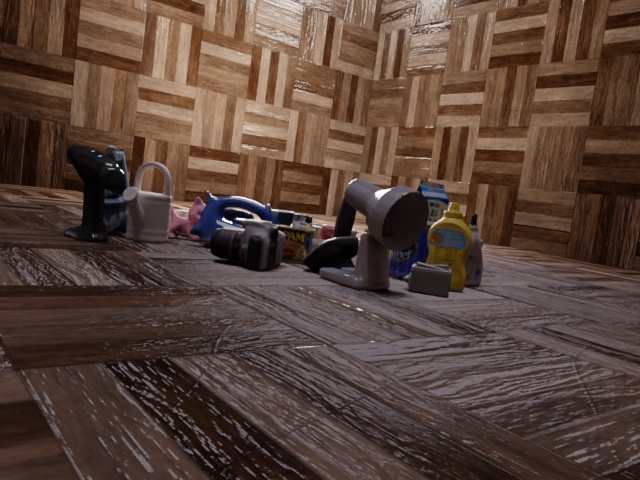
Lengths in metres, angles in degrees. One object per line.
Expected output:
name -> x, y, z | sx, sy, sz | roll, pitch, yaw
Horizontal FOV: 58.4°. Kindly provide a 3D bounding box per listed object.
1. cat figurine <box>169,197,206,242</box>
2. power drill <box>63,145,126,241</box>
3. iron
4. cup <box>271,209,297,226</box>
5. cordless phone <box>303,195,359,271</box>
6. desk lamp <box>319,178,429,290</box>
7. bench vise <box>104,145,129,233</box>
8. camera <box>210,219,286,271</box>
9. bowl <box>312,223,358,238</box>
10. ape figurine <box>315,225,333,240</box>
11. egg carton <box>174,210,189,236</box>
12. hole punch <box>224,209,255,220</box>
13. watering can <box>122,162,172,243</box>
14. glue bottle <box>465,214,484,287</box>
cat figurine -> -0.346, -0.059, 1.539 | 0.128, 0.118, 0.067 | 7, 5, -11
power drill -> -0.523, -0.107, 1.299 | 0.228, 0.208, 0.076 | 12, 7, 41
iron -> -0.191, -0.043, 1.463 | 0.258, 0.141, 0.118 | 8, 5, 0
cup -> -0.120, -0.050, 1.903 | 0.118, 0.095, 0.091 | 7, 5, -4
cordless phone -> 0.036, -0.019, 1.286 | 0.094, 0.185, 0.148 | 10, 6, 23
desk lamp -> 0.103, -0.010, 1.128 | 0.118, 0.213, 0.202 | 3, 7, -40
bench vise -> -0.528, -0.130, 1.477 | 0.121, 0.220, 0.207 | 7, 5, -8
camera -> -0.155, 0.003, 1.232 | 0.136, 0.101, 0.143 | 9, 5, 12
bowl -> 0.028, -0.005, 1.739 | 0.167, 0.075, 0.167 | 8, 5, 0
ape figurine -> 0.014, 0.005, 1.504 | 0.076, 0.092, 0.078 | 11, 6, 30
egg carton -> -0.365, -0.049, 1.665 | 0.107, 0.069, 0.151 | 10, 6, 26
hole punch -> -0.244, -0.048, 1.713 | 0.108, 0.091, 0.101 | 8, 5, 10
watering can -> -0.414, -0.094, 1.396 | 0.101, 0.194, 0.172 | 7, 5, -7
glue bottle -> 0.355, 0.023, 1.356 | 0.078, 0.173, 0.037 | 5, 6, -27
